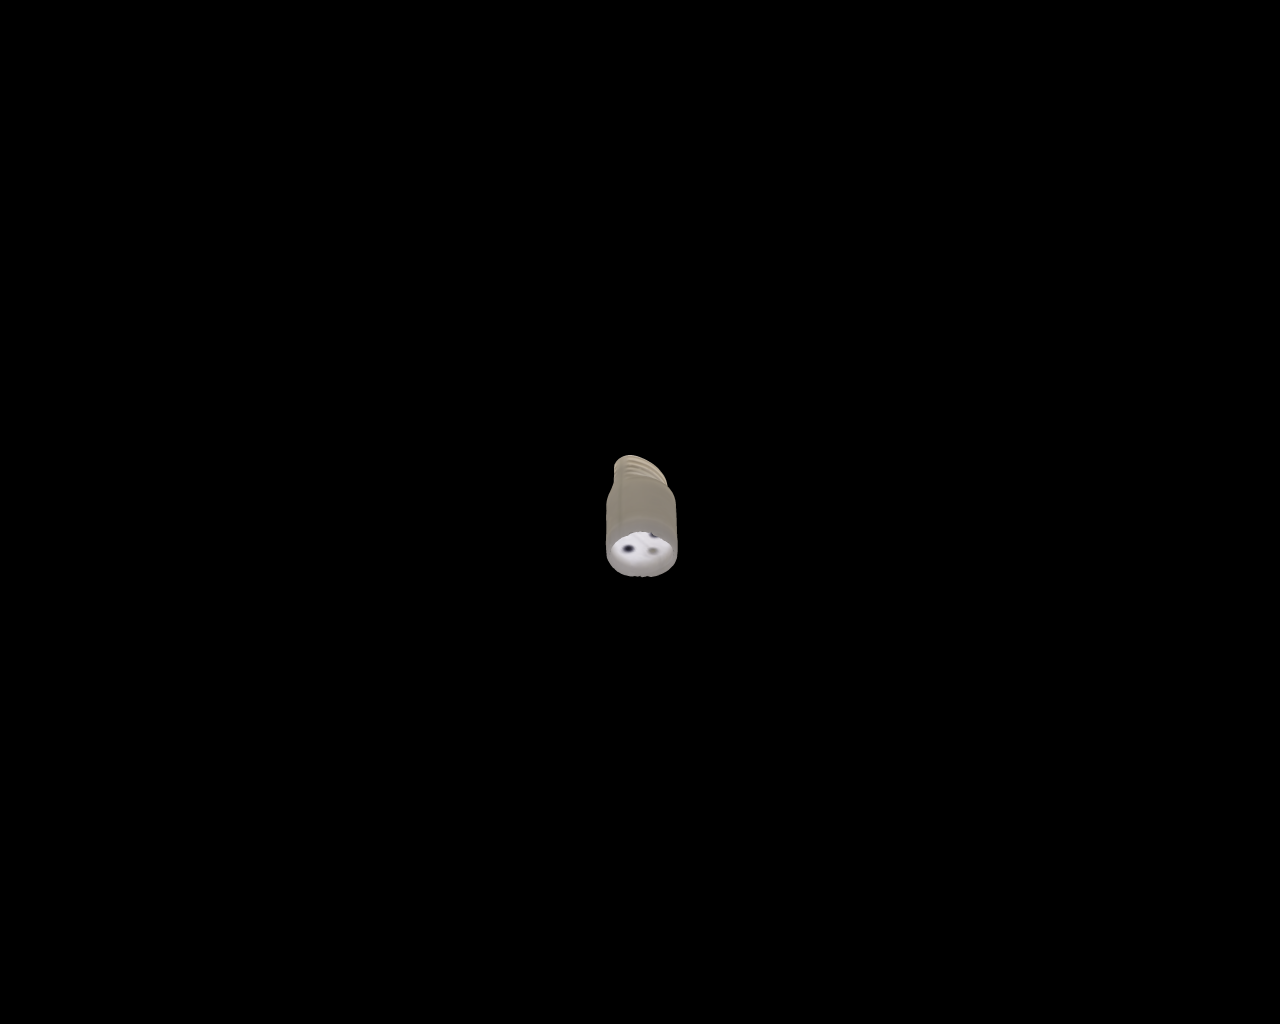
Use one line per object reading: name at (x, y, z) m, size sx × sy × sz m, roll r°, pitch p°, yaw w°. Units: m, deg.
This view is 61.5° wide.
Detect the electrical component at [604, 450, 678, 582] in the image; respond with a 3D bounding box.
electrical component at (0.001, -0.003, 0.650) m, size 0.043 × 0.081 × 0.043 m, roll 0°, pitch -43°, yaw 0°
